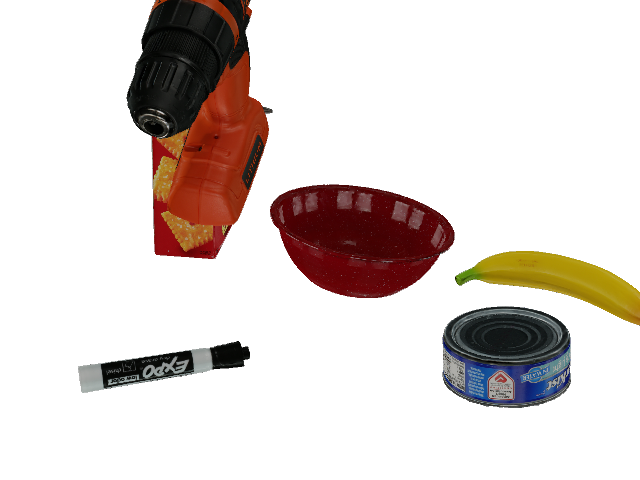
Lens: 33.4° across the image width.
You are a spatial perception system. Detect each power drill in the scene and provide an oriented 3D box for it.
[{"bbox_3d":[-0.071,-0.093,0.676,0.057,0.184,0.188,13,-35,5],"label":"power drill"}]

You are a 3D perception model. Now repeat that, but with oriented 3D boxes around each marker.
[{"bbox_3d":[-0.110,0.089,0.757,0.121,0.020,0.020,-8,2,-14],"label":"marker"}]

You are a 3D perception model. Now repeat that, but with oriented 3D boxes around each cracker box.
[{"bbox_3d":[-0.122,-0.109,1.094,0.072,0.214,0.164,5,21,4],"label":"cracker box"}]

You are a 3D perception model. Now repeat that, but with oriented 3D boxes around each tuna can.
[{"bbox_3d":[0.124,0.076,0.715,0.086,0.034,0.086,-4,22,1],"label":"tuna can"}]

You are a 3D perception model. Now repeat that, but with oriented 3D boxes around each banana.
[{"bbox_3d":[0.237,0.044,1.056,0.198,0.037,0.069,10,46,26],"label":"banana"}]

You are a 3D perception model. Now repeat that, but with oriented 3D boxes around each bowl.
[{"bbox_3d":[0.033,0.006,0.930,0.162,0.055,0.162,6,23,-3],"label":"bowl"}]
